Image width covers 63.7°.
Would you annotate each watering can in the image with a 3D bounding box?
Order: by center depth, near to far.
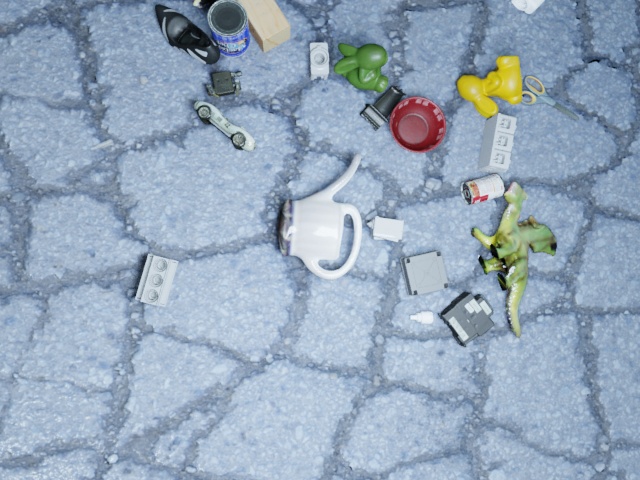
[{"bbox_3d":[0.004,-0.070,1.384,0.224,0.103,0.349,5,86,-4],"label":"watering can"}]

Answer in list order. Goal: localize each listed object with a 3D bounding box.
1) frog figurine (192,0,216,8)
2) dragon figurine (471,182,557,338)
[{"bbox_3d":[-0.351,-0.713,1.404,0.160,0.120,0.140,40,51,7],"label":"frog figurine"},{"bbox_3d":[0.570,0.040,1.437,0.244,0.122,0.408,-21,97,-15],"label":"dragon figurine"}]
